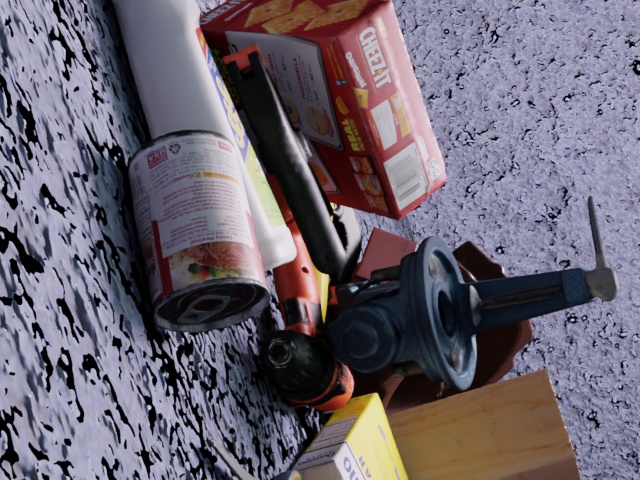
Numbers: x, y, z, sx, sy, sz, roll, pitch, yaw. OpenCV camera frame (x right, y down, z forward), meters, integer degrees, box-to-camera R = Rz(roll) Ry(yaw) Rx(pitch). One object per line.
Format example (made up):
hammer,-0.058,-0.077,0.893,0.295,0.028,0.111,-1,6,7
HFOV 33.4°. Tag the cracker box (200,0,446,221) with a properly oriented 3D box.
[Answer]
cracker box,-0.005,-0.118,0.897,0.214,0.072,0.164,18,-42,51

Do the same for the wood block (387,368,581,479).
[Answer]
wood block,0.130,0.204,1.006,0.090,0.206,0.090,59,16,-58

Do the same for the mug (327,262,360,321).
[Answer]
mug,0.055,0.082,1.174,0.117,0.093,0.081,44,23,-53

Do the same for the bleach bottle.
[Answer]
bleach bottle,-0.090,-0.093,0.724,0.102,0.068,0.251,-18,88,-83

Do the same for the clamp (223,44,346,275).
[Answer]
clamp,-0.023,-0.057,0.783,0.171,0.039,0.120,62,0,-29

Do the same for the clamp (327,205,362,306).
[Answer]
clamp,0.010,-0.038,1.103,0.164,0.036,0.210,-3,83,-42

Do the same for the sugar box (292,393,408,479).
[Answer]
sugar box,0.029,0.195,0.868,0.176,0.048,0.093,-39,109,-76

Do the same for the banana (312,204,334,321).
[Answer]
banana,-0.007,0.000,1.021,0.069,0.037,0.198,104,-9,-81

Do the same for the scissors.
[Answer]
scissors,-0.033,0.162,0.705,0.096,0.016,0.201,-100,168,-53

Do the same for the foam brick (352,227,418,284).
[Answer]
foam brick,0.064,0.036,1.108,0.051,0.053,0.078,107,5,-45

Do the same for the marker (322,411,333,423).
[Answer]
marker,0.016,0.176,0.972,0.020,0.020,0.121,39,34,-74

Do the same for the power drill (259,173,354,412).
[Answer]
power drill,-0.026,0.043,0.867,0.184,0.057,0.187,58,19,-70

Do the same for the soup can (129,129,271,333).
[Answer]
soup can,-0.072,-0.005,0.628,0.068,0.068,0.102,54,20,-63
